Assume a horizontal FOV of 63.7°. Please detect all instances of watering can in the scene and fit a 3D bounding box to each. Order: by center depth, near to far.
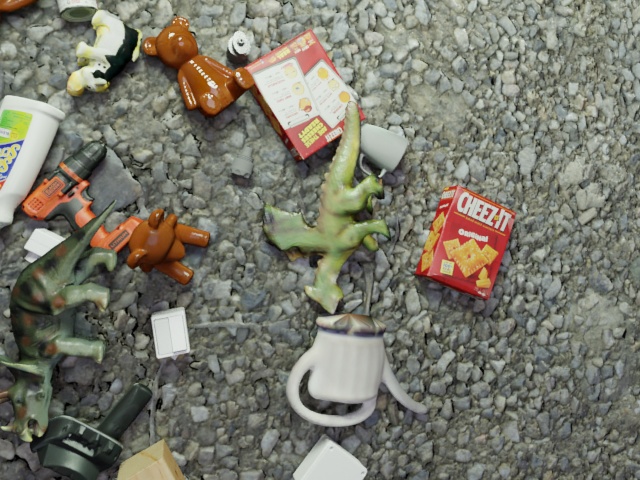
[{"bbox_3d":[0.091,0.268,1.066,0.347,0.104,0.225,9,86,-28],"label":"watering can"}]

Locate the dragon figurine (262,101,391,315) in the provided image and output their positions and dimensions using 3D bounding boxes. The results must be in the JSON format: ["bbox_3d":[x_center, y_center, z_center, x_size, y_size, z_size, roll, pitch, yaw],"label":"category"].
[{"bbox_3d":[0.003,-0.052,1.035,0.243,0.123,0.407,-14,100,-7],"label":"dragon figurine"}]
